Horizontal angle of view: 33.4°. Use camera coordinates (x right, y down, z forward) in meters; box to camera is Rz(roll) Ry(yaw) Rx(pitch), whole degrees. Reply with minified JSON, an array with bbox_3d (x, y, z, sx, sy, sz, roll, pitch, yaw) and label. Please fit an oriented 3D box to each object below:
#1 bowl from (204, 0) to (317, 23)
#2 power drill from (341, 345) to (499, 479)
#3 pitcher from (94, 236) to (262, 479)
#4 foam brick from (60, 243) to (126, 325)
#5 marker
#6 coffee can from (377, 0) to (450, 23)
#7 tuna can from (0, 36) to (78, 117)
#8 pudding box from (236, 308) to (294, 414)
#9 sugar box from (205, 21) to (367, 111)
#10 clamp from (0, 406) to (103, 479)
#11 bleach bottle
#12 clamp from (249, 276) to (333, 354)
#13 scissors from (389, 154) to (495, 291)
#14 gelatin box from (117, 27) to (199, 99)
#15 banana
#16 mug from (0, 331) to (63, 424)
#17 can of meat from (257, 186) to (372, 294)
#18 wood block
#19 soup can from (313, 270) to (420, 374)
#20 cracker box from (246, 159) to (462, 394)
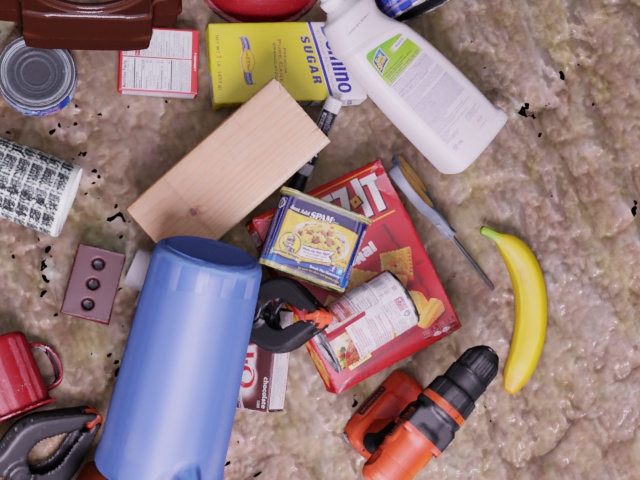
[{"bbox_3d":[-0.066,-0.323,1.208,0.162,0.055,0.162,1,86,-11],"label":"bowl"},{"bbox_3d":[0.100,0.182,1.131,0.057,0.188,0.184,45,80,-3],"label":"power drill"},{"bbox_3d":[-0.141,0.121,1.069,0.149,0.144,0.243,18,103,14],"label":"pitcher"},{"bbox_3d":[-0.243,0.048,1.144,0.053,0.051,0.078,14,83,-9],"label":"foam brick"},{"bbox_3d":[-0.007,-0.104,1.199,0.020,0.020,0.121,22,103,-9],"label":"marker"},{"bbox_3d":[0.094,-0.329,1.215,0.102,0.103,0.140,-25,91,-12],"label":"coffee can"},{"bbox_3d":[-0.307,-0.179,1.159,0.086,0.034,0.086,1,85,-11],"label":"tuna can"},{"bbox_3d":[-0.078,0.126,1.152,0.090,0.039,0.113,1,86,33],"label":"pudding box"},{"bbox_3d":[-0.038,-0.198,1.207,0.176,0.048,0.093,-4,87,-10],"label":"sugar box"},{"bbox_3d":[-0.315,0.249,1.107,0.209,0.036,0.164,-29,122,-23],"label":"clamp"},{"bbox_3d":[0.095,-0.192,1.192,0.250,0.068,0.102,45,76,-19],"label":"bleach bottle"},{"bbox_3d":[-0.065,0.086,1.106,0.039,0.172,0.120,3,96,-50],"label":"clamp"},{"bbox_3d":[0.138,-0.027,1.235,0.016,0.096,0.201,-35,125,14],"label":"scissors"},{"bbox_3d":[-0.180,-0.198,1.188,0.089,0.030,0.073,2,86,-10],"label":"gelatin box"},{"bbox_3d":[0.232,0.077,1.244,0.069,0.037,0.198,-9,87,-2],"label":"banana"},{"bbox_3d":[-0.322,0.142,1.108,0.117,0.093,0.081,-19,84,-39],"label":"mug"},{"bbox_3d":[-0.007,0.001,1.120,0.102,0.057,0.084,20,84,-6],"label":"can of meat"},{"bbox_3d":[-0.096,-0.071,1.139,0.206,0.090,0.091,-41,95,3],"label":"wood block"},{"bbox_3d":[0.044,0.084,1.114,0.102,0.068,0.068,-31,92,-10],"label":"soup can"},{"bbox_3d":[0.038,0.040,1.189,0.164,0.072,0.214,-26,90,-12],"label":"cracker box"}]
